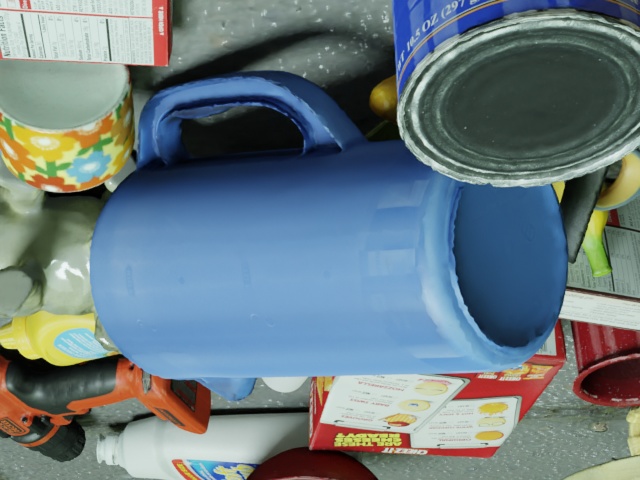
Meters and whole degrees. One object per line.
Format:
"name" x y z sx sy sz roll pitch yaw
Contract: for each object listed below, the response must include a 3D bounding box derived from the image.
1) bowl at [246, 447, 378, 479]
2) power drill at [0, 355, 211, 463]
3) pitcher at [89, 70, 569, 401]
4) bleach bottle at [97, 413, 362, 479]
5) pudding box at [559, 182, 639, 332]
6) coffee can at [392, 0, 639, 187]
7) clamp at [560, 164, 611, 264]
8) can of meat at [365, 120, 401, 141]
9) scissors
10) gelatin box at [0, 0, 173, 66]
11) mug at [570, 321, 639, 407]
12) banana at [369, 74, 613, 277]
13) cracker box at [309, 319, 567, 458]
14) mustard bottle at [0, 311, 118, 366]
"bowl" -0.005 0.232 0.954 0.162 0.055 0.162 3 137 2
"power drill" -0.193 0.143 0.921 0.188 0.057 0.184 -9 148 13
"pitcher" -0.004 0.001 0.551 0.243 0.145 0.149 -5 149 45
"bleach bottle" -0.085 0.205 1.023 0.251 0.068 0.102 0 146 3
"pudding box" 0.158 0.004 0.665 0.113 0.090 0.039 9 147 -17
"coffee can" 0.078 -0.107 0.430 0.103 0.140 0.103 -1 149 0
"clamp" 0.164 -0.064 0.523 0.120 0.039 0.171 -4 121 22
"can of meat" 0.057 -0.027 0.646 0.083 0.057 0.102 22 142 -28
"scissors" 0.205 -0.035 0.630 0.096 0.016 0.201 -52 134 2
"gelatin box" -0.116 -0.119 0.515 0.089 0.030 0.073 2 150 -6
"mug" 0.230 0.072 0.788 0.093 0.081 0.117 -13 147 19
"banana" 0.105 -0.052 0.593 0.197 0.069 0.037 31 133 -29
"cracker box" 0.083 0.105 0.852 0.164 0.072 0.214 4 150 -5
"mustard bottle" -0.149 0.054 0.773 0.192 0.058 0.096 -13 161 19
